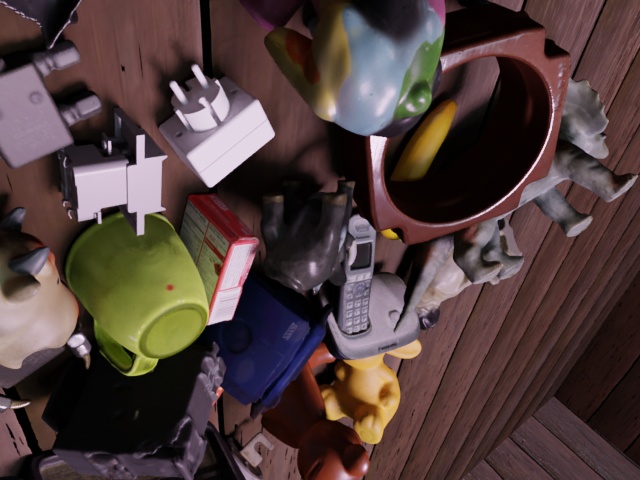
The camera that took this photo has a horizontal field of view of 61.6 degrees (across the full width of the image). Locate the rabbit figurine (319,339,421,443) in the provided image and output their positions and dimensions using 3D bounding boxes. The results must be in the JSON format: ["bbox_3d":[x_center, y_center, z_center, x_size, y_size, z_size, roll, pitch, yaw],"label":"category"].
[{"bbox_3d":[0.075,0.186,0.796,0.162,0.122,0.173,-31,124,-26],"label":"rabbit figurine"}]

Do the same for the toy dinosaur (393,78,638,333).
[{"bbox_3d":[0.218,-0.065,0.660,0.405,0.192,0.131,-28,155,-10],"label":"toy dinosaur"}]

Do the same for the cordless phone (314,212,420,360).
[{"bbox_3d":[0.065,0.049,0.676,0.146,0.089,0.184,-7,111,-36],"label":"cordless phone"}]

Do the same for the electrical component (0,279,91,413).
[{"bbox_3d":[-0.226,0.084,0.409,0.102,0.045,0.078,-32,145,-22],"label":"electrical component"}]

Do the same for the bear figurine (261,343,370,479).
[{"bbox_3d":[0.001,0.223,0.670,0.132,0.196,0.120,-3,123,-48],"label":"bear figurine"}]

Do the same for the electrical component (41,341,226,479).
[{"bbox_3d":[-0.160,0.140,0.460,0.134,0.115,0.058,2,136,6],"label":"electrical component"}]

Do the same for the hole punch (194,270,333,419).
[{"bbox_3d":[-0.070,0.090,0.536,0.092,0.116,0.142,28,101,-47],"label":"hole punch"}]

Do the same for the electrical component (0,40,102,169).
[{"bbox_3d":[-0.180,-0.078,0.317,0.094,0.021,0.063,-32,143,-20],"label":"electrical component"}]

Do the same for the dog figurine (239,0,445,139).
[{"bbox_3d":[0.051,-0.196,0.326,0.108,0.192,0.219,3,137,-42],"label":"dog figurine"}]

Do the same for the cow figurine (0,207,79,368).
[{"bbox_3d":[-0.243,0.041,0.313,0.195,0.086,0.127,9,113,-44],"label":"cow figurine"}]

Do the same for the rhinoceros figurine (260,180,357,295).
[{"bbox_3d":[-0.001,-0.002,0.503,0.190,0.073,0.112,-37,124,-79],"label":"rhinoceros figurine"}]

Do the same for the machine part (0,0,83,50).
[{"bbox_3d":[-0.163,-0.155,0.244,0.084,0.039,0.138,-51,145,-5],"label":"machine part"}]

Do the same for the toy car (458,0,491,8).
[{"bbox_3d":[0.123,-0.250,0.456,0.202,0.053,0.089,-4,124,-45],"label":"toy car"}]

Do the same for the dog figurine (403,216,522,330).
[{"bbox_3d":[0.183,0.036,0.797,0.172,0.121,0.190,-35,169,-39],"label":"dog figurine"}]

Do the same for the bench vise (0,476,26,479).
[{"bbox_3d":[-0.342,0.264,0.408,0.240,0.129,0.223,31,110,-36],"label":"bench vise"}]

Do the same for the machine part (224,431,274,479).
[{"bbox_3d":[-0.163,0.353,0.726,0.243,0.079,0.079,-43,146,-7],"label":"machine part"}]

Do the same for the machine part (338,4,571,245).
[{"bbox_3d":[0.122,-0.107,0.517,0.201,0.087,0.201,-19,131,-9],"label":"machine part"}]

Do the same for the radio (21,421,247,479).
[{"bbox_3d":[-0.189,0.281,0.573,0.229,0.131,0.073,7,120,-51],"label":"radio"}]
